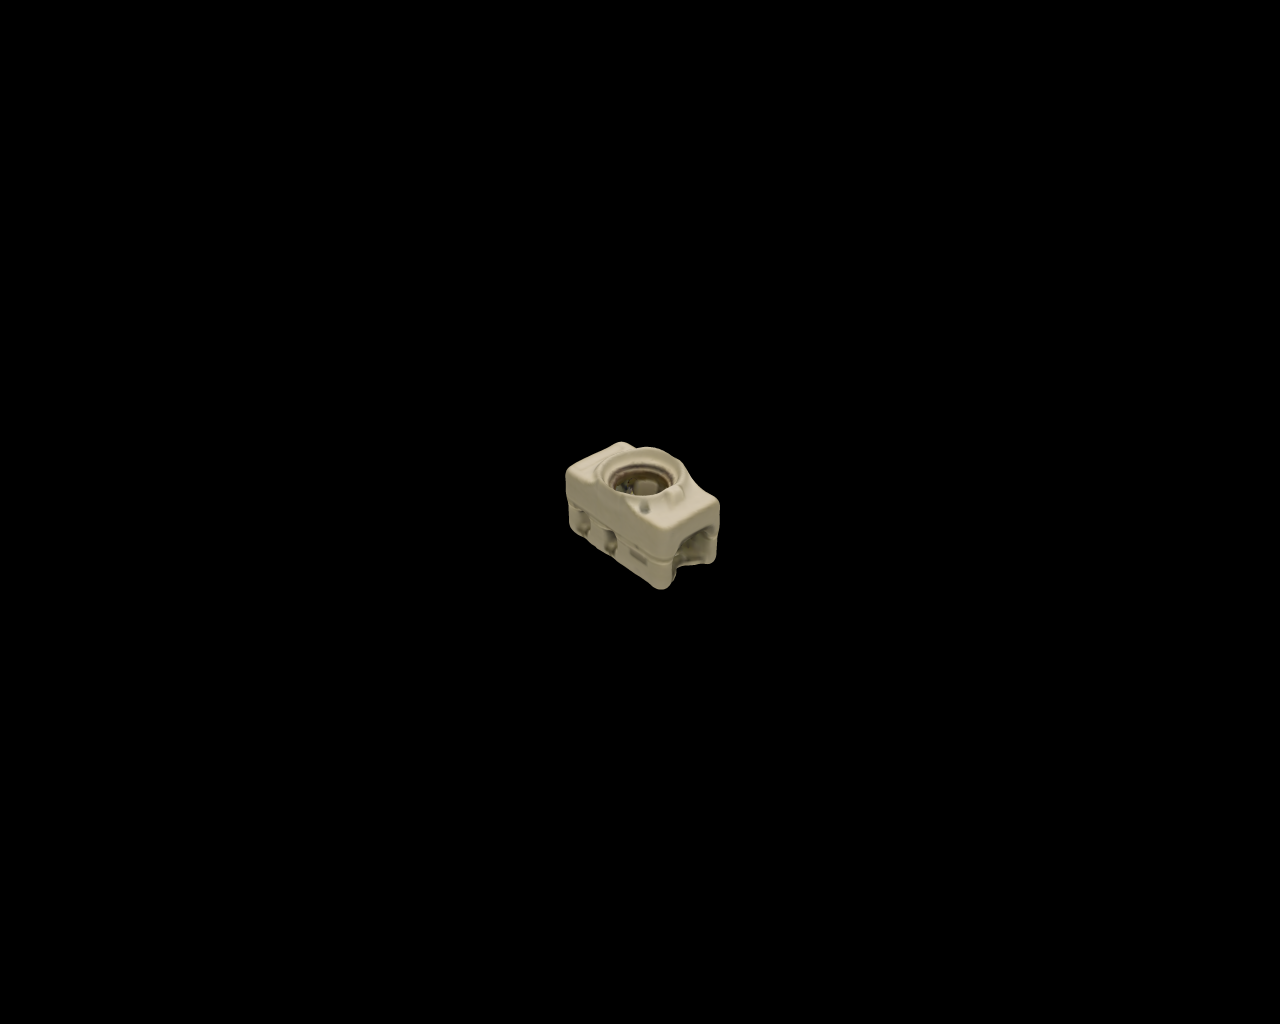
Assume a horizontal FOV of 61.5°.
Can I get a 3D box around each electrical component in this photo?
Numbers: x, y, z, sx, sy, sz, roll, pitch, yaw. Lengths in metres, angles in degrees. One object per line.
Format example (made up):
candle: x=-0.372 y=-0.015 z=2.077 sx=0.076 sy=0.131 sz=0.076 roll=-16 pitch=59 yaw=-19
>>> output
electrical component: x=0.001 y=-0.003 z=0.650 sx=0.050 sy=0.055 sz=0.089 roll=-27 pitch=44 yaw=-33
